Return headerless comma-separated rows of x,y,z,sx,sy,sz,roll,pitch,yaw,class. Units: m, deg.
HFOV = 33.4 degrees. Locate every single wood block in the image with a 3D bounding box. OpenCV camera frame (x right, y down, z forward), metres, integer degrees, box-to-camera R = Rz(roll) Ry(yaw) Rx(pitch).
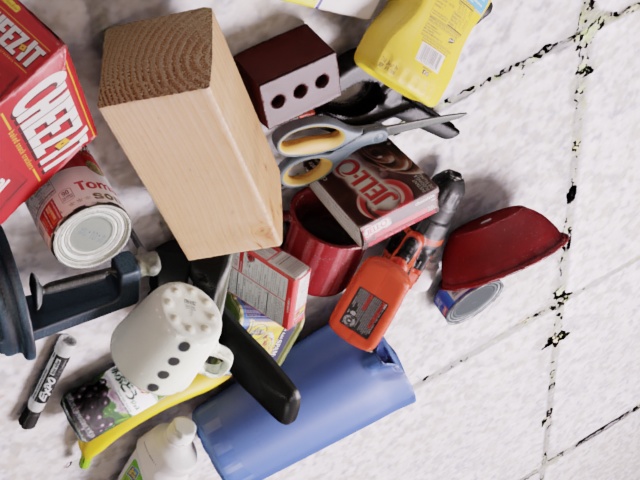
-0.101,-0.082,0.887,0.091,0.090,0.206,-10,144,10,wood block

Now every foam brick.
-0.029,-0.143,0.935,0.078,0.051,0.053,-27,142,-14,foam brick

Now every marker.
-0.273,0.144,1.065,0.020,0.020,0.121,5,125,-43,marker

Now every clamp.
0.069,-0.156,1.015,0.209,0.036,0.165,-10,135,-29,clamp

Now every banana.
-0.188,0.180,1.164,0.197,0.037,0.069,-30,161,-8,banana

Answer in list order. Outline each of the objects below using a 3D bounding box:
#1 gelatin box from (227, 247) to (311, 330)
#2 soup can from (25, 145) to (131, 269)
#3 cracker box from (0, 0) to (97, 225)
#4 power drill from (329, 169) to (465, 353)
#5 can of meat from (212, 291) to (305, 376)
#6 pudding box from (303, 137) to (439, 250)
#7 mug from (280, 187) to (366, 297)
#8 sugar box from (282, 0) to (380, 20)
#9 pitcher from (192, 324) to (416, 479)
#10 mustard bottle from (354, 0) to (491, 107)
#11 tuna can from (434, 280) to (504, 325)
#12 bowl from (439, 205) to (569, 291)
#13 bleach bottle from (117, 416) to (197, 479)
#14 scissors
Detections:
-0.054,0.038,1.076,0.030,0.089,0.073,-37,149,-39,gelatin box
-0.203,-0.034,0.865,0.068,0.102,0.068,-22,140,-20,soup can
-0.259,-0.049,0.738,0.213,0.072,0.164,-46,173,-14,cracker box
0.086,0.023,1.134,0.185,0.057,0.187,-64,170,29,power drill
-0.078,0.101,1.150,0.083,0.057,0.102,4,126,-39,can of meat
0.050,-0.052,1.045,0.090,0.114,0.039,-27,137,-16,pudding box
-0.007,0.001,1.088,0.117,0.093,0.082,12,132,-10,mug
-0.012,-0.238,0.856,0.175,0.048,0.093,0,129,-45,sugar box
-0.021,0.188,1.245,0.242,0.145,0.149,-29,130,-6,pitcher
0.109,-0.221,0.940,0.096,0.058,0.192,24,96,-42,mustard bottle
0.186,0.067,1.339,0.086,0.034,0.086,-26,153,-15,tuna can
0.203,0.002,1.239,0.162,0.055,0.162,-23,-174,2,bowl
-0.196,0.304,1.227,0.067,0.103,0.251,-5,134,-44,bleach bottle
0.041,-0.089,1.027,0.201,0.016,0.096,-4,143,-29,scissors
